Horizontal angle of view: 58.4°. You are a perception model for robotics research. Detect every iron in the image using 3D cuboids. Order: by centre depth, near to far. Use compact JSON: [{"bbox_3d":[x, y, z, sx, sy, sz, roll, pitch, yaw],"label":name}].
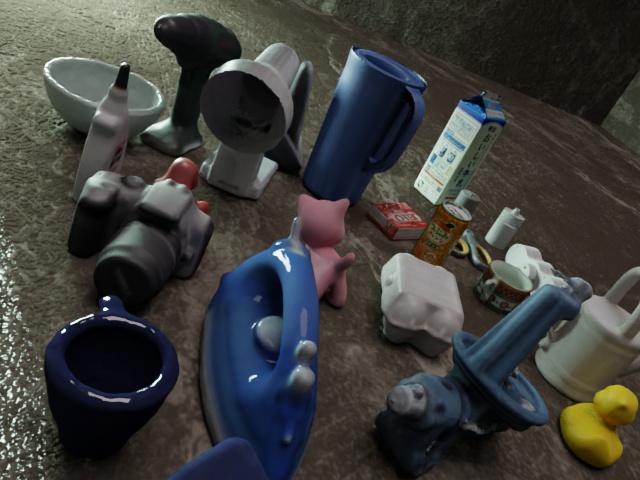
[{"bbox_3d":[-0.034,0.095,0.519,0.119,0.141,0.258,15,31,-19],"label":"iron"}]

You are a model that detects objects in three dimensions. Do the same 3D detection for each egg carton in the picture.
[{"bbox_3d":[0.129,0.080,0.752,0.107,0.069,0.150,22,29,-9],"label":"egg carton"}]

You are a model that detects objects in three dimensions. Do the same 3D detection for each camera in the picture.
[{"bbox_3d":[-0.193,-0.005,0.595,0.143,0.101,0.137,22,29,-8],"label":"camera"}]

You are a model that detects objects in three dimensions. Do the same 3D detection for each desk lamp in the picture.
[{"bbox_3d":[-0.099,-0.171,0.824,0.118,0.213,0.203,25,29,-3],"label":"desk lamp"}]

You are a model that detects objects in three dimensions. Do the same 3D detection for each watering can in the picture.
[{"bbox_3d":[0.394,0.121,0.773,0.173,0.194,0.100,16,30,-18],"label":"watering can"}]

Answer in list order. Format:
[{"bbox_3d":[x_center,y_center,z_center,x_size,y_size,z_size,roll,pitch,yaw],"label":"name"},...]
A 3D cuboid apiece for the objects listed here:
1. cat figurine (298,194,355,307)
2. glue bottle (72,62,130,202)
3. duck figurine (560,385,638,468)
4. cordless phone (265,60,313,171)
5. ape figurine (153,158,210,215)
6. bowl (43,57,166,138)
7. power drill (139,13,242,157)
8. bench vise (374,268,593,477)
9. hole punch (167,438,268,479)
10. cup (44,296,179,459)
[{"bbox_3d":[0.007,0.003,0.728,0.067,0.117,0.127,6,35,-33],"label":"cat figurine"},{"bbox_3d":[-0.248,-0.126,0.672,0.037,0.173,0.078,21,29,-10],"label":"glue bottle"},{"bbox_3d":[0.345,0.216,0.691,0.077,0.086,0.105,35,30,16],"label":"duck figurine"},{"bbox_3d":[-0.045,-0.227,0.989,0.094,0.185,0.147,17,30,-17],"label":"cordless phone"},{"bbox_3d":[-0.174,-0.059,0.706,0.077,0.092,0.076,38,31,19],"label":"ape figurine"},{"bbox_3d":[-0.314,-0.193,0.829,0.168,0.074,0.167,20,29,-12],"label":"bowl"},{"bbox_3d":[-0.198,-0.237,0.856,0.075,0.208,0.230,28,29,4],"label":"power drill"},{"bbox_3d":[0.166,0.131,0.544,0.121,0.219,0.208,40,32,24],"label":"bench vise"},{"bbox_3d":[-0.066,0.201,0.373,0.101,0.091,0.109,38,31,20],"label":"hole punch"},{"bbox_3d":[-0.166,0.109,0.437,0.092,0.095,0.117,8,34,-30],"label":"cup"}]
